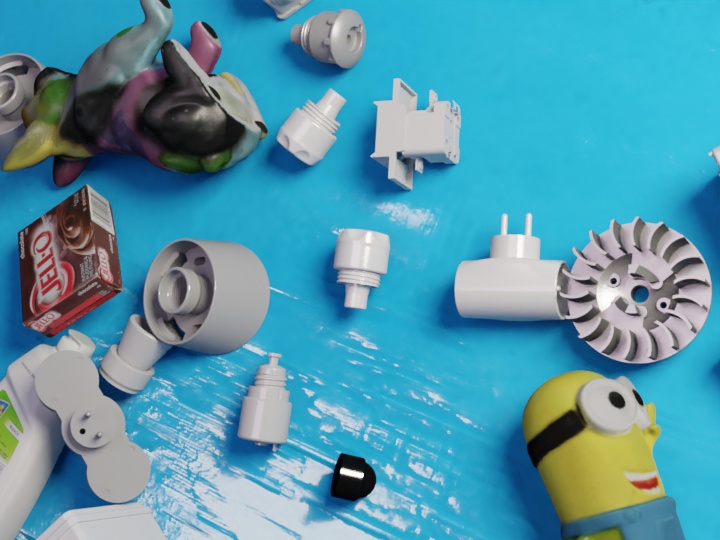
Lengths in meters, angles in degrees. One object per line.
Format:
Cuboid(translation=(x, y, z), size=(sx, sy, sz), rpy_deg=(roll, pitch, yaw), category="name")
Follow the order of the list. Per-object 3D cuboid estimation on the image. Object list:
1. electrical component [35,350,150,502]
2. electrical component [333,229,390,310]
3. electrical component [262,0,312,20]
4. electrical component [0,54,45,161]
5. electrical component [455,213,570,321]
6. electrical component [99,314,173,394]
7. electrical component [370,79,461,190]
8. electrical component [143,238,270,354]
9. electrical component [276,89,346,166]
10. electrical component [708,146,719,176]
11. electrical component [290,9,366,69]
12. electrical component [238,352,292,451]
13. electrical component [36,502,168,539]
Cuboid(translation=(-0.222, 0.130, 0.896), size=(0.052, 0.074, 0.138), rpy_deg=(-30, 89, -19), category="electrical component")
Cuboid(translation=(0.000, 0.000, 0.853), size=(0.043, 0.043, 0.062), rpy_deg=(5, 84, 26), category="electrical component")
Cuboid(translation=(-0.060, -0.281, 0.929), size=(0.100, 0.048, 0.099), rpy_deg=(-32, 69, 17), category="electrical component")
Cuboid(translation=(-0.332, -0.156, 1.042), size=(0.099, 0.064, 0.099), rpy_deg=(-7, 67, 16), category="electrical component")
Cuboid(translation=(0.115, -0.003, 0.798), size=(0.077, 0.044, 0.079), rpy_deg=(0, 81, 25), category="electrical component")
Cuboid(translation=(-0.194, 0.073, 0.932), size=(0.045, 0.045, 0.055), rpy_deg=(39, 99, 26), category="electrical component")
Cuboid(translation=(0.046, -0.107, 0.851), size=(0.064, 0.042, 0.081), rpy_deg=(0, 81, 24), category="electrical component")
Cuboid(translation=(-0.134, 0.021, 0.916), size=(0.099, 0.064, 0.099), rpy_deg=(-8, 77, 38), category="electrical component")
Cuboid(translation=(-0.037, -0.121, 0.893), size=(0.043, 0.043, 0.062), rpy_deg=(41, 98, 25), category="electrical component")
Cuboid(translation=(0.284, -0.046, 0.716), size=(0.061, 0.062, 0.096), rpy_deg=(-27, 70, 18), category="electrical component")
Cuboid(translation=(-0.029, -0.195, 0.903), size=(0.062, 0.048, 0.048), rpy_deg=(13, 87, 34), category="electrical component")
Cuboid(translation=(-0.075, 0.106, 0.872), size=(0.040, 0.040, 0.078), rpy_deg=(5, 83, 26), category="electrical component")
Cuboid(translation=(-0.228, 0.247, 0.881), size=(0.109, 0.109, 0.056), rpy_deg=(-43, 69, 13), category="electrical component")
